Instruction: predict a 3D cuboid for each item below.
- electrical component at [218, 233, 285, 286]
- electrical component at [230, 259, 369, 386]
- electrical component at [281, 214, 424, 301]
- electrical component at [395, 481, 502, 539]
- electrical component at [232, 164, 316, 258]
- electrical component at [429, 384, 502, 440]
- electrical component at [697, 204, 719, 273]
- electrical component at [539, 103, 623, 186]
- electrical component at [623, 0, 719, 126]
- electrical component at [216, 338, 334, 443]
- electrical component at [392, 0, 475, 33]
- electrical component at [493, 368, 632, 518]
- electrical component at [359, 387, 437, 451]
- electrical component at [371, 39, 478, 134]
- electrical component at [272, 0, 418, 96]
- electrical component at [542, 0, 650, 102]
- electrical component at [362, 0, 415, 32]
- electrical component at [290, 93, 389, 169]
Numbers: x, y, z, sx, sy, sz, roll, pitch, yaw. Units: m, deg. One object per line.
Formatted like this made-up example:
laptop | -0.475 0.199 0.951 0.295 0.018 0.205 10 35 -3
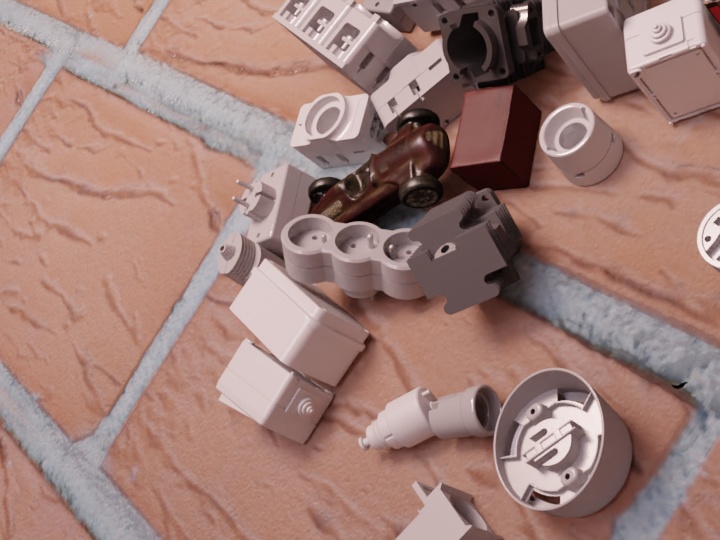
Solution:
electrical component | -0.106 -0.004 1.045 0.043 0.081 0.043 -21 54 31
electrical component | -0.055 0.046 0.974 0.057 0.078 0.113 -56 44 5
electrical component | 0.000 0.000 0.956 0.138 0.073 0.052 9 47 14
electrical component | 0.063 0.202 0.807 0.063 0.042 0.081 -48 44 11
electrical component | -0.094 -0.065 1.067 0.047 0.076 0.083 -17 54 49
electrical component | 0.083 0.113 0.844 0.046 0.040 0.040 -18 55 39
electrical component | 0.270 -0.016 0.749 0.055 0.047 0.055 -21 54 31
electrical component | 0.179 -0.104 0.879 0.055 0.047 0.055 -21 54 31
electrical component | 0.244 -0.167 0.824 0.062 0.096 0.061 -18 55 33
electrical component | -0.075 0.114 0.963 0.096 0.062 0.061 29 87 46
electrical component | 0.134 -0.292 1.018 0.186 0.060 0.105 1 67 41
electrical component | 0.142 0.125 0.766 0.099 0.064 0.099 -21 54 32
electrical component | 0.033 0.126 0.878 0.078 0.040 0.040 -31 49 24
electrical component | 0.061 -0.168 1.016 0.089 0.050 0.055 -38 47 18
electrical component | -0.009 -0.231 1.085 0.061 0.089 0.150 -51 44 5
electrical component | 0.197 -0.214 0.885 0.056 0.109 0.108 -16 57 31
electrical component | 0.034 -0.300 1.099 0.047 0.076 0.083 22 81 45
electrical component | -0.020 -0.139 1.066 0.089 0.056 0.050 -2 65 40
